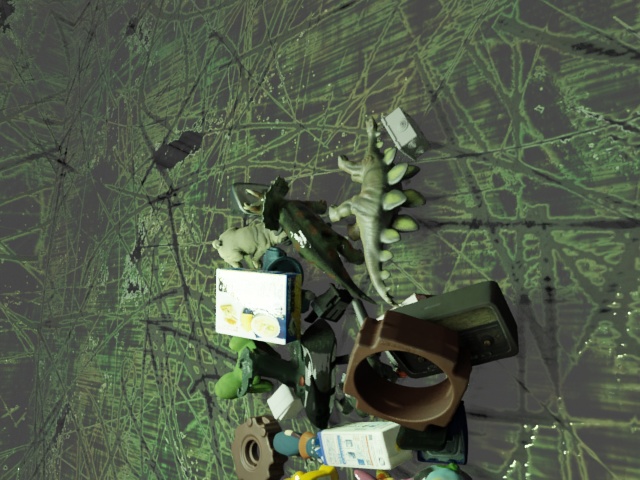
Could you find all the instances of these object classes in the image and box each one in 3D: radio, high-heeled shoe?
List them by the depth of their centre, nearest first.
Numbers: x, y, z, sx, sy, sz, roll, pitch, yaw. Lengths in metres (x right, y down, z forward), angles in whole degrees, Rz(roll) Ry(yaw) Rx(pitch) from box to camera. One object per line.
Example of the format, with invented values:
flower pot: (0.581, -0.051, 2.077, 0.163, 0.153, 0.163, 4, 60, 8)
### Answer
radio: (0.236, 0.169, 0.983, 0.230, 0.131, 0.073, -22, 22, 31)
high-heeled shoe: (0.006, 0.300, 1.228, 0.086, 0.249, 0.145, -7, 117, 12)

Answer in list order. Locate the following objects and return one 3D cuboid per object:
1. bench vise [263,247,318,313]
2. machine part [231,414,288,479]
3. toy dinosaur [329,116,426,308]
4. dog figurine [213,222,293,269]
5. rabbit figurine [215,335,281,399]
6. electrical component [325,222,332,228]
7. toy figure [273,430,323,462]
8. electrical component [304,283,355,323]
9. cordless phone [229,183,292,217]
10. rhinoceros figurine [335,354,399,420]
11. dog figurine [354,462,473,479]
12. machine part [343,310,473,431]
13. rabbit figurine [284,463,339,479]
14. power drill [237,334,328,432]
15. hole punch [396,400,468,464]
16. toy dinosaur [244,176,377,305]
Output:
bench vise: (-0.092, 0.137, 1.342, 0.241, 0.129, 0.223, 14, 90, 52)
machine part: (-0.158, 0.538, 1.366, 0.179, 0.056, 0.179, -10, 76, 44)
toy dinosaur: (0.123, -0.071, 1.165, 0.199, 0.105, 0.471, -16, 62, 40)
dog figurine: (-0.168, -0.012, 1.416, 0.190, 0.172, 0.121, -37, 68, 42)
rabbit figurine: (-0.192, 0.334, 1.371, 0.170, 0.159, 0.121, -48, 48, 7)
electrical component: (-0.003, -0.004, 1.351, 0.094, 0.021, 0.063, -31, 62, 35)
toy figure: (-0.043, 0.480, 1.263, 0.155, 0.064, 0.058, -10, 37, 38)
electrical component: (0.016, 0.160, 1.250, 0.119, 0.074, 0.048, -47, 50, 10)
cordless phone: (-0.141, -0.094, 1.416, 0.184, 0.146, 0.088, 20, 104, 47)
rhinoceros figurine: (0.089, 0.315, 1.127, 0.112, 0.073, 0.190, 36, 137, 16)
dog figurine: (0.170, 0.478, 1.024, 0.219, 0.108, 0.191, 22, 98, 47)
machine part: (0.153, 0.232, 0.956, 0.202, 0.087, 0.200, 17, 126, 9)
rabbit figurine: (-0.049, 0.581, 1.203, 0.173, 0.162, 0.122, -27, 75, 57)
power drill: (-0.082, 0.325, 1.233, 0.086, 0.207, 0.232, 123, 148, -51)
hole punch: (0.221, 0.362, 1.022, 0.142, 0.092, 0.116, -19, 35, 44)
toy dinosaur: (-0.026, -0.012, 1.230, 0.405, 0.192, 0.131, 46, 111, 37)
